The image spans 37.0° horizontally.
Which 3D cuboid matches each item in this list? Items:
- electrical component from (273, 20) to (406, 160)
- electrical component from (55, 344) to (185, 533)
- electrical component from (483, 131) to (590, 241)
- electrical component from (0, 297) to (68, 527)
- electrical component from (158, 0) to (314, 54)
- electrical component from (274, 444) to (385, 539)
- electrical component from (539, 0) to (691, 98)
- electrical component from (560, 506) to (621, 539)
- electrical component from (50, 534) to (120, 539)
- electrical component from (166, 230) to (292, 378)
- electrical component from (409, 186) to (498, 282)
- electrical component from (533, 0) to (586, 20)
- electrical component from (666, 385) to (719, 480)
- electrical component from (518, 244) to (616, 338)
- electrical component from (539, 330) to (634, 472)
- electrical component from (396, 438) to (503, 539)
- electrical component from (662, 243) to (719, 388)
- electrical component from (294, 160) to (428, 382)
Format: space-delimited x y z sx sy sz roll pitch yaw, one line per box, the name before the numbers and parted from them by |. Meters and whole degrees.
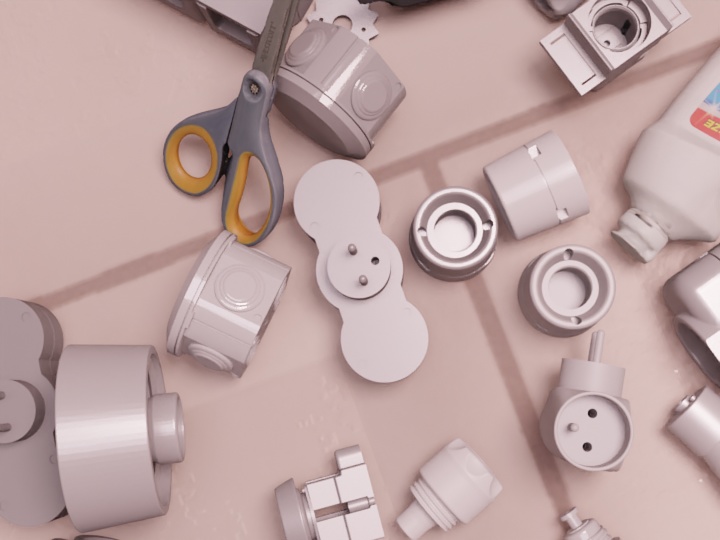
electrical component | -0.016 -0.108 0.650 0.080 0.080 0.051 37 81 6
electrical component | -0.134 0.094 0.622 0.060 0.108 0.108 -6 84 -4
electrical component | 0.105 -0.049 0.650 0.047 0.055 0.055 -25 83 4
electrical component | -0.205 0.084 0.641 0.052 0.073 0.138 -13 83 2
electrical component | -0.100 -0.209 0.673 0.150 0.061 0.089 30 86 6
electrical component | -0.019 0.143 0.640 0.055 0.048 0.066 -14 83 -6
electrical component | 0.152 -0.141 0.652 0.081 0.064 0.042 -35 85 -1
electrical component | 0.144 0.175 0.630 0.040 0.040 0.078 -34 83 -1
electrical component | -0.107 0.205 0.607 0.186 0.105 0.060 15 85 4
electrical component | -0.078 0.021 0.639 0.051 0.080 0.080 25 86 0
electrical component | 0.057 -0.022 0.652 0.055 0.047 0.055 0 84 3
electrical component | 0.137 -0.187 0.672 0.061 0.035 0.035 -40 83 -3
electrical component | 0.215 0.100 0.634 0.065 0.044 0.044 43 88 11
electrical component | 0.124 0.012 0.645 0.055 0.047 0.055 0 84 3
electrical component | 0.133 0.074 0.623 0.044 0.077 0.079 10 84 4
electrical component | 0.050 0.134 0.638 0.062 0.043 0.043 -42 83 0
electrical component | 0.226 0.034 0.634 0.059 0.053 0.095 -35 83 -1
electrical component | 0.000 0.000 0.639 0.052 0.073 0.138 -19 83 1
